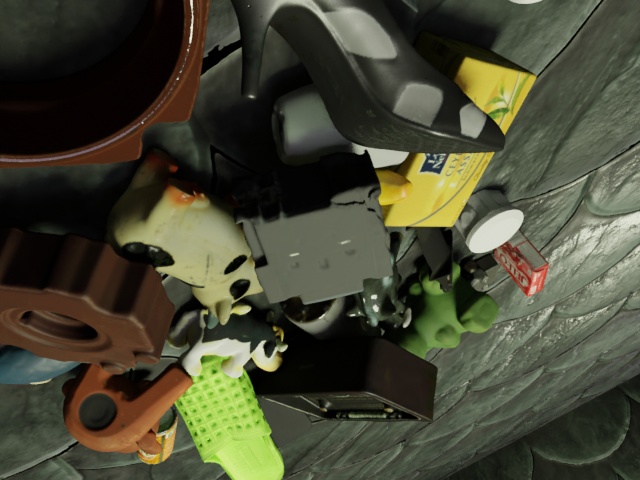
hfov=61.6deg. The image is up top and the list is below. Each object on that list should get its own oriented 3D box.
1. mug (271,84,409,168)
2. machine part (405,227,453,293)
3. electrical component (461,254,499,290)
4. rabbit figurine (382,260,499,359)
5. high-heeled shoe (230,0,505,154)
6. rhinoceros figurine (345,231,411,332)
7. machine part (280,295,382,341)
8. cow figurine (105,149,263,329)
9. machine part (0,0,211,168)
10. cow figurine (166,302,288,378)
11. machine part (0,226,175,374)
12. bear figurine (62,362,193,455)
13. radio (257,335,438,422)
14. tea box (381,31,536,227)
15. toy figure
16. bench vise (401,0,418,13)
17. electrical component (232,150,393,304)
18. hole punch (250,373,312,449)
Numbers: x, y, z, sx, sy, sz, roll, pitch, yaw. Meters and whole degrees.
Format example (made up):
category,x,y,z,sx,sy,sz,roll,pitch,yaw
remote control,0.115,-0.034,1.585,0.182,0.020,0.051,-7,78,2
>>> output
category,x,y,z,sx,sy,sz,roll,pitch,yaw
mug,0.012,-0.096,0.468,0.107,0.081,0.109,-8,169,-17
machine part,0.146,0.003,0.686,0.039,0.084,0.138,-3,144,28
electrical component,0.248,0.068,0.850,0.078,0.045,0.102,-21,144,-12
rabbit figurine,0.143,0.122,0.785,0.170,0.121,0.159,-40,175,-16
high-heeled shoe,0.042,-0.144,0.372,0.248,0.086,0.145,8,90,-31
rhinoceros figurine,0.061,0.040,0.618,0.073,0.112,0.190,-9,144,17
machine part,0.019,0.099,0.708,0.079,0.079,0.243,-33,144,7
cow figurine,-0.111,0.012,0.505,0.127,0.086,0.194,-45,145,12
machine part,-0.164,-0.135,0.282,0.201,0.087,0.201,-7,141,-28
cow figurine,-0.095,0.116,0.664,0.167,0.068,0.098,19,118,-48
machine part,-0.213,0.056,0.451,0.179,0.056,0.179,6,147,4
bear figurine,-0.221,0.191,0.639,0.132,0.120,0.195,-54,171,-17
radio,0.033,0.187,0.703,0.131,0.073,0.230,30,150,-28
tea box,0.113,-0.098,0.513,0.098,0.068,0.169,-2,129,-33
toy figure,-0.317,0.124,0.528,0.154,0.064,0.058,-15,-179,-11
bench vise,0.120,-0.232,0.309,0.241,0.223,0.128,-15,152,38
electrical component,-0.001,-0.001,0.448,0.115,0.058,0.134,-13,138,4
hole punch,-0.087,0.255,0.841,0.142,0.092,0.115,-28,119,4
